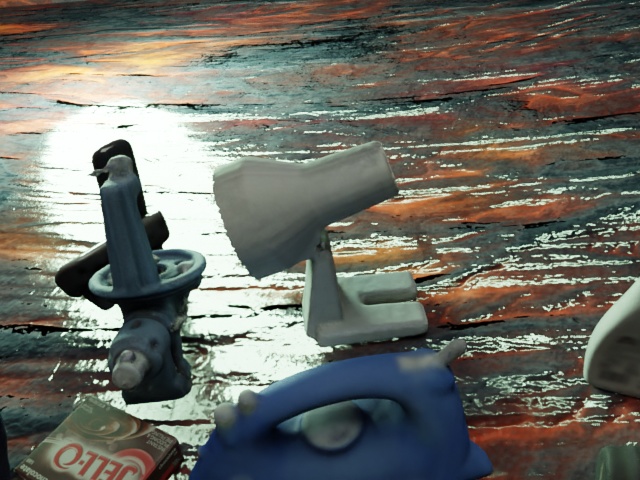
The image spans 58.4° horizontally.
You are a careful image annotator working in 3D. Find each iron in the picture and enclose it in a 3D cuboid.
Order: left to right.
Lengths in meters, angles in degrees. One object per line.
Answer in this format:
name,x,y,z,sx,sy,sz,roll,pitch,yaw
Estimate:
iron,0.003,0.150,0.459,0.258,0.142,0.118,-10,36,-5

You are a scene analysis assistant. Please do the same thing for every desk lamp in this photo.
desk lamp,0.006,0.002,0.600,0.203,0.214,0.118,-7,36,-2

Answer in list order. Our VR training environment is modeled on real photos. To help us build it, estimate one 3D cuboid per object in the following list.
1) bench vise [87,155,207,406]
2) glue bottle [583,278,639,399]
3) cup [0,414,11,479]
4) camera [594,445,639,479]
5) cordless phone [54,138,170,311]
bench vise,-0.168,0.039,0.569,0.122,0.220,0.206,-18,38,-16
glue bottle,0.286,0.069,0.504,0.078,0.173,0.037,12,40,23
cup,-0.310,0.180,0.502,0.091,0.095,0.117,-4,36,2
camera,0.280,0.176,0.419,0.136,0.101,0.143,7,38,17
cordless phone,-0.265,-0.023,0.697,0.093,0.185,0.148,19,43,31
